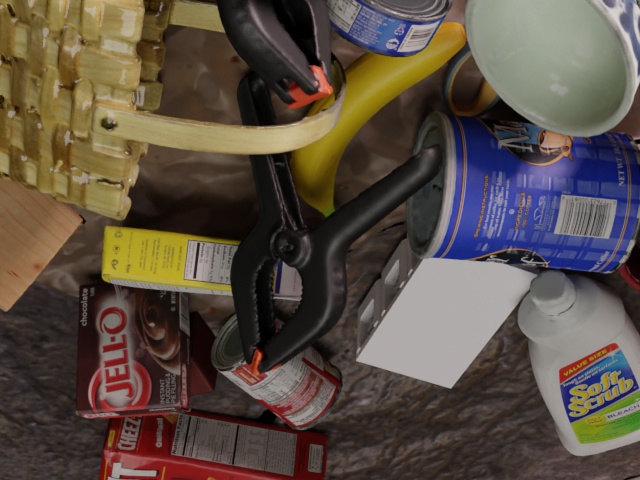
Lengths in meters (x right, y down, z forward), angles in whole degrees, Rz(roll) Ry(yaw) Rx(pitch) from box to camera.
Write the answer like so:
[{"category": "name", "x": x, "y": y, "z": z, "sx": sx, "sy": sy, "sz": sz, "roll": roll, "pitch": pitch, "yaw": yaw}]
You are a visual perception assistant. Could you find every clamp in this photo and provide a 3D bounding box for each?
[{"category": "clamp", "x": -0.043, "y": -0.157, "z": 0.596, "sx": 0.120, "sy": 0.171, "sz": 0.039, "roll": -16, "pitch": 176, "yaw": -45}, {"category": "clamp", "x": -0.005, "y": 0.001, "z": 0.742, "sx": 0.165, "sy": 0.036, "sz": 0.210, "roll": 18, "pitch": 105, "yaw": 30}]

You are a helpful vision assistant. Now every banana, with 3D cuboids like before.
[{"category": "banana", "x": 0.027, "y": -0.088, "z": 0.765, "sx": 0.069, "sy": 0.037, "sz": 0.198, "roll": 10, "pitch": 136, "yaw": -26}]

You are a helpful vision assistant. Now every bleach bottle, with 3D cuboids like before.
[{"category": "bleach bottle", "x": 0.211, "y": 0.097, "z": 0.866, "sx": 0.103, "sy": 0.068, "sz": 0.250, "roll": -20, "pitch": 143, "yaw": 17}]

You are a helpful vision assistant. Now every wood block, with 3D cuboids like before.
[{"category": "wood block", "x": -0.282, "y": -0.053, "z": 0.758, "sx": 0.091, "sy": 0.090, "sz": 0.206, "roll": 16, "pitch": 154, "yaw": 53}]

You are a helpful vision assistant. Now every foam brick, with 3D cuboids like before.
[{"category": "foam brick", "x": -0.134, "y": 0.107, "z": 0.947, "sx": 0.078, "sy": 0.053, "sz": 0.051, "roll": -15, "pitch": 131, "yaw": 18}]

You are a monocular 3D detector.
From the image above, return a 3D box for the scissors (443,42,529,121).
[{"category": "scissors", "x": 0.155, "y": -0.150, "z": 0.709, "sx": 0.096, "sy": 0.016, "sz": 0.202, "roll": 21, "pitch": 132, "yaw": -17}]

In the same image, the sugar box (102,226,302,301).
[{"category": "sugar box", "x": -0.078, "y": 0.021, "z": 0.838, "sx": 0.176, "sy": 0.048, "sz": 0.093, "roll": 4, "pitch": 176, "yaw": -3}]

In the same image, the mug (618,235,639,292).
[{"category": "mug", "x": 0.262, "y": -0.009, "z": 0.790, "sx": 0.093, "sy": 0.081, "sz": 0.117, "roll": -11, "pitch": 132, "yaw": 14}]

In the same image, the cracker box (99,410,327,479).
[{"category": "cracker box", "x": -0.113, "y": 0.250, "z": 1.068, "sx": 0.213, "sy": 0.072, "sz": 0.164, "roll": 11, "pitch": 133, "yaw": -6}]

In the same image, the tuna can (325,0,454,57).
[{"category": "tuna can", "x": 0.038, "y": -0.154, "z": 0.665, "sx": 0.086, "sy": 0.086, "sz": 0.034, "roll": 18, "pitch": 133, "yaw": -13}]

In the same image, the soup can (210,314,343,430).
[{"category": "soup can", "x": -0.038, "y": 0.112, "z": 0.934, "sx": 0.069, "sy": 0.068, "sz": 0.102, "roll": -30, "pitch": 124, "yaw": 28}]

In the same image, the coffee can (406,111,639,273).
[{"category": "coffee can", "x": 0.141, "y": -0.032, "z": 0.753, "sx": 0.140, "sy": 0.103, "sz": 0.103, "roll": 5, "pitch": 134, "yaw": -9}]

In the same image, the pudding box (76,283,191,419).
[{"category": "pudding box", "x": -0.155, "y": 0.091, "z": 0.891, "sx": 0.090, "sy": 0.113, "sz": 0.039, "roll": -6, "pitch": 159, "yaw": 8}]
